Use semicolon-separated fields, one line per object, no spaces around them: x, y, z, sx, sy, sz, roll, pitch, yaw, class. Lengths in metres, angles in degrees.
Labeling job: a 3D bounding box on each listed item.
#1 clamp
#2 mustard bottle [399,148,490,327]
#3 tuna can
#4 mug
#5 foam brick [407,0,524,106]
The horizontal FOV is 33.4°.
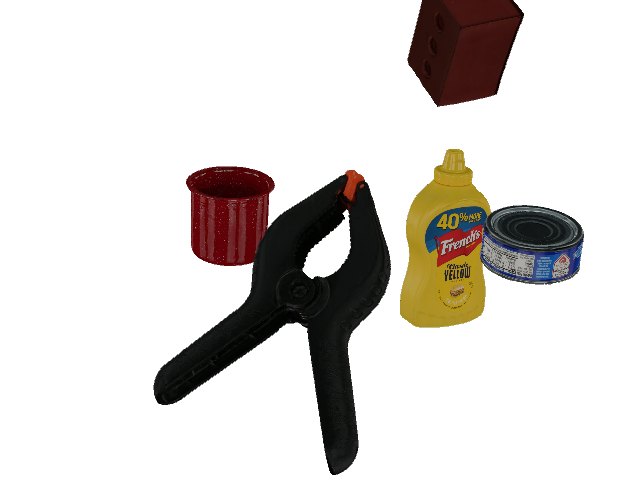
-0.002;0.043;0.597;0.120;0.171;0.039;29;-14;15;clamp
0.138;-0.004;1.151;0.096;0.192;0.058;-7;21;-24;mustard bottle
0.181;0.002;0.912;0.086;0.034;0.086;1;28;-1;tuna can
-0.095;-0.030;1.147;0.093;0.081;0.117;7;25;6;mug
0.100;-0.142;0.754;0.051;0.053;0.078;-16;-34;-20;foam brick
